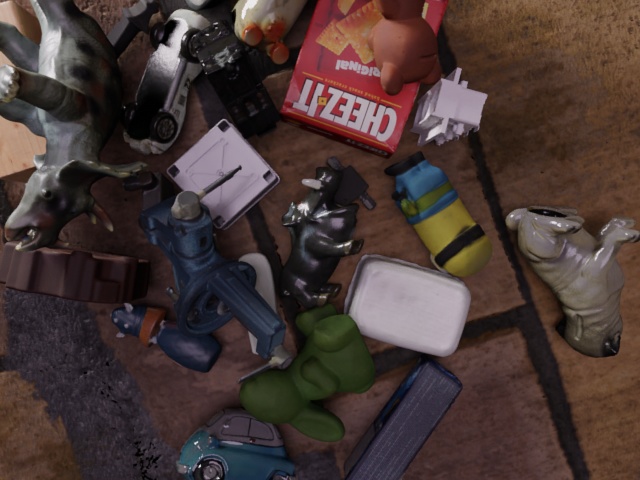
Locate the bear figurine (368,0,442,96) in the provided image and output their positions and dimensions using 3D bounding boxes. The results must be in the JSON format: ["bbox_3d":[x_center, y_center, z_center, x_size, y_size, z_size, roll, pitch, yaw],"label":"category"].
[{"bbox_3d":[0.083,-0.281,0.640,0.120,0.132,0.195,-28,128,-31],"label":"bear figurine"}]

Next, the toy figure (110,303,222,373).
[{"bbox_3d":[-0.212,0.130,0.738,0.154,0.058,0.064,27,86,4],"label":"toy figure"}]

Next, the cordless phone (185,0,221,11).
[{"bbox_3d":[-0.162,-0.388,0.661,0.089,0.184,0.146,-27,91,-4],"label":"cordless phone"}]

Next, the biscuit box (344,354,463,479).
[{"bbox_3d":[0.114,0.258,0.740,0.063,0.059,0.202,35,92,0],"label":"biscuit box"}]

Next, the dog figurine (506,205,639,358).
[{"bbox_3d":[0.328,0.058,0.726,0.173,0.121,0.190,18,112,32],"label":"dog figurine"}]

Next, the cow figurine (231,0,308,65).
[{"bbox_3d":[-0.052,-0.344,0.704,0.085,0.127,0.194,15,112,-42],"label":"cow figurine"}]

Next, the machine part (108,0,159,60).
[{"bbox_3d":[-0.268,-0.272,0.724,0.139,0.084,0.039,-47,136,10],"label":"machine part"}]

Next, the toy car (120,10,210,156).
[{"bbox_3d":[-0.206,-0.210,0.724,0.074,0.056,0.201,22,92,26],"label":"toy car"}]

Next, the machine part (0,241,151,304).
[{"bbox_3d":[-0.305,0.038,0.682,0.179,0.179,0.056,9,88,0],"label":"machine part"}]

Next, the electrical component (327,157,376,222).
[{"bbox_3d":[0.032,-0.068,0.750,0.063,0.021,0.094,-40,92,1],"label":"electrical component"}]

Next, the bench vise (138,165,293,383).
[{"bbox_3d":[-0.117,0.054,0.649,0.241,0.129,0.223,41,134,25],"label":"bench vise"}]

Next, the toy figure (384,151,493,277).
[{"bbox_3d":[0.158,-0.032,0.718,0.082,0.089,0.180,-31,94,6],"label":"toy figure"}]

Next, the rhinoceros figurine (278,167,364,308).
[{"bbox_3d":[-0.001,-0.002,0.720,0.112,0.073,0.190,22,106,17],"label":"rhinoceros figurine"}]

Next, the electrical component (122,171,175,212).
[{"bbox_3d":[-0.223,-0.056,0.716,0.045,0.102,0.078,-3,82,4],"label":"electrical component"}]

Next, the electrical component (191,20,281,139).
[{"bbox_3d":[-0.104,-0.198,0.692,0.058,0.134,0.115,-28,49,3],"label":"electrical component"}]

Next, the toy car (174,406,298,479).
[{"bbox_3d":[-0.108,0.278,0.722,0.162,0.109,0.103,10,74,-9],"label":"toy car"}]

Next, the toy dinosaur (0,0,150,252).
[{"bbox_3d":[-0.298,-0.190,0.637,0.131,0.192,0.405,-21,61,26],"label":"toy dinosaur"}]

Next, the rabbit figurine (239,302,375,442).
[{"bbox_3d":[-0.021,0.184,0.713,0.170,0.121,0.158,-28,113,-14],"label":"rabbit figurine"}]
